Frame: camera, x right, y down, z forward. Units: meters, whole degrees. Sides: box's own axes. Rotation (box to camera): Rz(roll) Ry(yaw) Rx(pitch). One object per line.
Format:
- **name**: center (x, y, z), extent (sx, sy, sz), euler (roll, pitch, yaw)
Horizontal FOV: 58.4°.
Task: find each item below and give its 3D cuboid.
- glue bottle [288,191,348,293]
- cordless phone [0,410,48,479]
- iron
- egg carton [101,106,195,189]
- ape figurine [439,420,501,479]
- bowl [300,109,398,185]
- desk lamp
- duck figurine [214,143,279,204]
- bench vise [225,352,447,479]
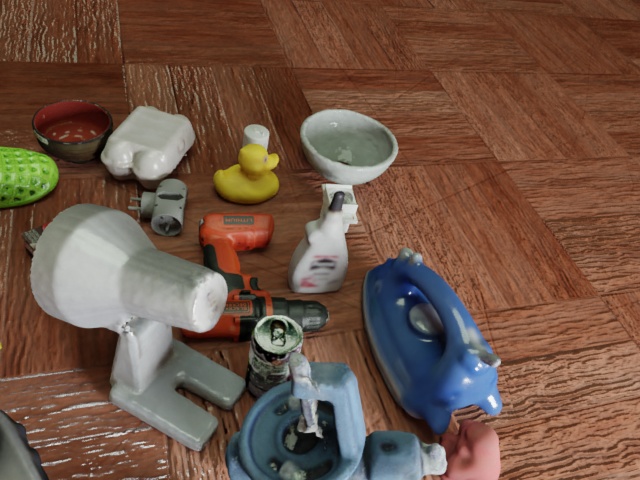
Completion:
- **glue bottle**: center (0.007, 0.003, 0.741), extent (0.078, 0.173, 0.037), euler (-3, 47, -17)
- **cordless phone**: center (-0.279, 0.192, 0.470), extent (0.094, 0.185, 0.147), euler (-30, 60, -36)
- **iron**: center (0.129, 0.094, 0.705), extent (0.119, 0.141, 0.257), euler (-11, 50, -24)
- **egg carton**: center (-0.263, -0.147, 0.891), extent (0.107, 0.069, 0.150), euler (16, 44, 2)
- **ape figurine**: center (0.165, 0.228, 0.618), extent (0.078, 0.092, 0.076), euler (-24, 56, -32)
- **bowl**: center (0.043, -0.145, 0.967), extent (0.167, 0.075, 0.167), euler (8, 45, -7)
- **desk lamp**: center (-0.173, 0.082, 0.586), extent (0.203, 0.213, 0.118), euler (25, 45, 11)
- **duck figurine**: center (-0.110, -0.109, 0.883), extent (0.105, 0.086, 0.077), euler (-7, 48, -21)
- **bench vise**: center (0.021, 0.172, 0.543), extent (0.208, 0.220, 0.121), euler (-3, 47, -17)
